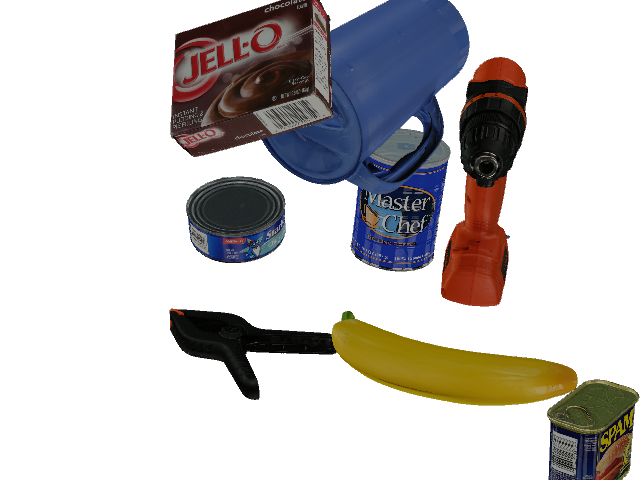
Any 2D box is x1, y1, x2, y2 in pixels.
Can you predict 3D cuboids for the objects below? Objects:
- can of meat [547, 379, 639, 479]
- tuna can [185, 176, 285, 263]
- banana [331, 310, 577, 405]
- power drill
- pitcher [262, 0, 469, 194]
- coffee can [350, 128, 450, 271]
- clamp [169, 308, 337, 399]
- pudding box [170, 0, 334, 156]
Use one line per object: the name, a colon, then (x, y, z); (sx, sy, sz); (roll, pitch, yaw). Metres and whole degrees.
can of meat: (0.258, 0.192, 1.017); (0.058, 0.084, 0.101); (14, 25, 38)
tuna can: (-0.073, -0.018, 0.929); (0.086, 0.034, 0.086); (-1, 38, 1)
banana: (0.080, 0.084, 0.761); (0.198, 0.037, 0.069); (15, 36, 33)
power drill: (0.138, -0.041, 0.894); (0.057, 0.188, 0.184); (10, 32, 10)
pitcher: (0.058, -0.160, 1.094); (0.145, 0.149, 0.242); (13, 38, 35)
coffee can: (0.093, -0.049, 1.264); (0.103, 0.140, 0.103); (4, 28, -2)
clamp: (-0.104, 0.125, 1.259); (0.210, 0.036, 0.164); (14, 23, 26)
pudding box: (-0.048, -0.115, 0.745); (0.114, 0.090, 0.039); (-12, -30, 19)
